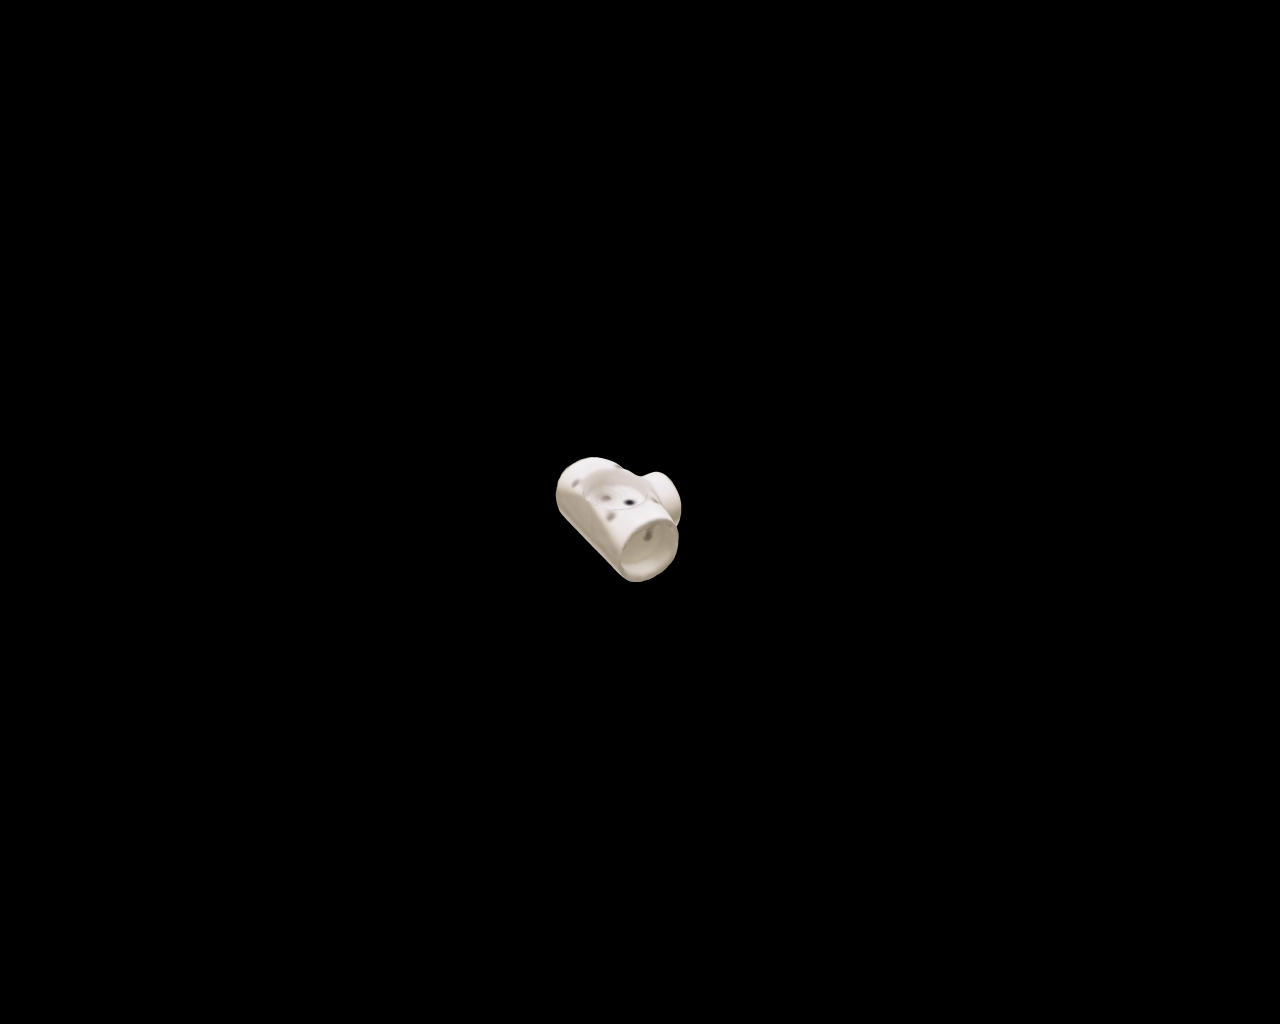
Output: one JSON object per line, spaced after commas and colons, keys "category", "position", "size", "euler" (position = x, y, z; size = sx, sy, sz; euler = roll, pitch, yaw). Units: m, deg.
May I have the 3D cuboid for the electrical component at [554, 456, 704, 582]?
{"category": "electrical component", "position": [0.001, -0.003, 0.650], "size": [0.079, 0.044, 0.077], "euler": [-20, 41, -25]}
